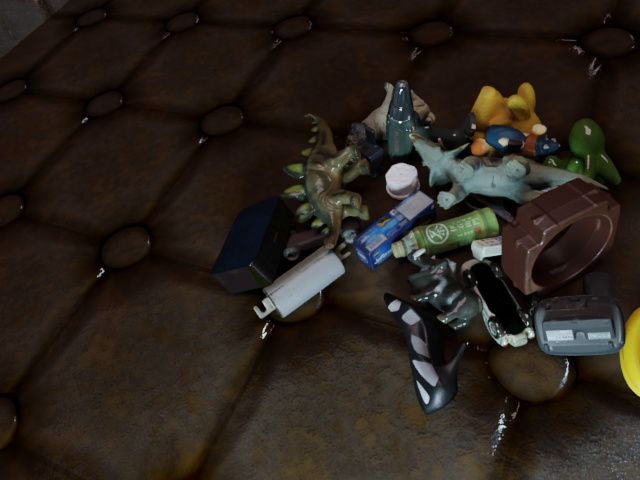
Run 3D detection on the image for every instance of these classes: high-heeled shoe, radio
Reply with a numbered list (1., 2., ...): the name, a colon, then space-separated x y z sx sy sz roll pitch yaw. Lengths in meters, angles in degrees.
1. high-heeled shoe: 0.175 0.207 1.019 0.145 0.086 0.249 -59 38 4
2. radio: -0.149 0.010 1.208 0.131 0.073 0.230 -18 35 29

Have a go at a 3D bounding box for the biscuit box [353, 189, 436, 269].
1. biscuit box: 0.167 -0.024 1.192 0.203 0.062 0.059 -38 53 -14

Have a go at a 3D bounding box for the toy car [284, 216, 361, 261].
1. toy car: -0.003 -0.004 1.230 0.202 0.053 0.089 -19 34 2

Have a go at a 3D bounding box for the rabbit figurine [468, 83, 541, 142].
1. rabbit figurine: 0.457 -0.297 1.291 0.173 0.162 0.122 35 54 16

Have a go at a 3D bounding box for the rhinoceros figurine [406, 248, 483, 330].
1. rhinoceros figurine: 0.233 0.088 1.049 0.112 0.073 0.191 -51 45 9

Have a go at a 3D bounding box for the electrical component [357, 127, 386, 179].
1. electrical component: 0.119 -0.216 1.324 0.048 0.119 0.075 -38 55 -16

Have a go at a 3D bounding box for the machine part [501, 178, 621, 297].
1. machine part: 0.444 -0.003 1.005 0.201 0.201 0.087 -26 48 -5

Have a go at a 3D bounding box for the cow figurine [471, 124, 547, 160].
1. cow figurine: 0.444 -0.213 1.255 0.168 0.098 0.068 -1 74 29

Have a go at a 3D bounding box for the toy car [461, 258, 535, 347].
1. toy car: 0.339 0.117 1.036 0.073 0.056 0.202 -15 50 -5

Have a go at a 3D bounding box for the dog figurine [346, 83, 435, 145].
1. dog figurine: 0.181 -0.285 1.389 0.173 0.121 0.190 28 78 36

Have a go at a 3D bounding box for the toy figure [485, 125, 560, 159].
1. toy figure: 0.439 -0.211 1.165 0.155 0.057 0.064 25 65 30

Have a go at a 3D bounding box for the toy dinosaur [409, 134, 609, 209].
1. toy dinosaur: 0.385 -0.140 1.158 0.405 0.131 0.192 11 29 19

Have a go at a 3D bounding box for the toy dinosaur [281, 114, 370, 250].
1. toy dinosaur: 0.012 -0.157 1.263 0.199 0.104 0.471 -11 48 17

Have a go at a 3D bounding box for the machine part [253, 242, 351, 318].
1. machine part: -0.033 0.088 1.151 0.243 0.079 0.079 -36 52 -14

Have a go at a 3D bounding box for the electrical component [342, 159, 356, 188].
1. electrical component: 0.051 -0.170 1.353 0.078 0.045 0.102 24 62 28

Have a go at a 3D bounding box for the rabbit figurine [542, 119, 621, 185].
1. rabbit figurine: 0.548 -0.166 1.128 0.121 0.170 0.159 -13 49 6

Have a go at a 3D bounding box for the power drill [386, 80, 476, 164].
1. power drill: 0.258 -0.269 1.272 0.207 0.231 0.086 1 51 -5

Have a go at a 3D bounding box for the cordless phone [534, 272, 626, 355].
1. cordless phone: 0.473 0.120 0.990 0.147 0.088 0.184 -8 32 28
